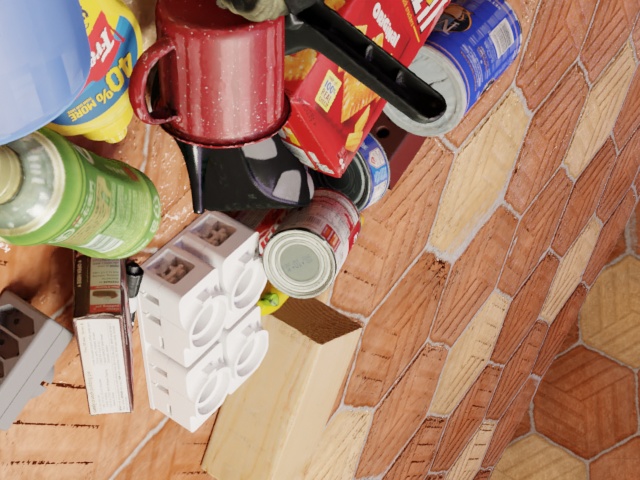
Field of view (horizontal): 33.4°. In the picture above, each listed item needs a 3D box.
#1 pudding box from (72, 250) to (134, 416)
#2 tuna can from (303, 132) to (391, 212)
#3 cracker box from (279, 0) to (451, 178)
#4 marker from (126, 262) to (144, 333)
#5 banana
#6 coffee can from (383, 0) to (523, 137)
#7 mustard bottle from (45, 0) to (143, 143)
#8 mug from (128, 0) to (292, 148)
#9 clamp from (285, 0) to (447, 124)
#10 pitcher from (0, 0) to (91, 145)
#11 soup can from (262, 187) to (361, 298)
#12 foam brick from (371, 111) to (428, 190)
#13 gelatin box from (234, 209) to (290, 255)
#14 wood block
[{"bbox_3d":[-0.161,0.063,0.800,0.039,0.090,0.113,-6,135,-7],"label":"pudding box"},{"bbox_3d":[0.024,-0.067,1.029,0.033,0.086,0.086,-32,143,-45],"label":"tuna can"},{"bbox_3d":[0.028,-0.181,0.932,0.213,0.072,0.164,-58,157,-10],"label":"cracker box"},{"bbox_3d":[-0.164,0.071,0.886,0.020,0.020,0.121,-27,139,-52],"label":"marker"},{"bbox_3d":[-0.021,0.028,1.075,0.197,0.070,0.037,-46,118,-50],"label":"banana"},{"bbox_3d":[0.130,-0.183,1.082,0.140,0.103,0.103,-47,153,-40],"label":"coffee can"},{"bbox_3d":[-0.157,-0.118,0.646,0.096,0.058,0.191,-47,154,-14],"label":"mustard bottle"},{"bbox_3d":[-0.073,-0.114,0.684,0.117,0.093,0.081,-27,138,-31],"label":"mug"},{"bbox_3d":[-0.010,-0.153,0.713,0.036,0.210,0.164,-45,128,-32],"label":"clamp"},{"bbox_3d":[-0.165,-0.162,0.444,0.243,0.149,0.145,82,24,-44],"label":"pitcher"},{"bbox_3d":[-0.006,0.001,0.951,0.102,0.068,0.068,-58,166,-63],"label":"soup can"},{"bbox_3d":[0.070,-0.102,1.125,0.078,0.053,0.051,-57,156,-12],"label":"foam brick"},{"bbox_3d":[-0.048,-0.015,1.011,0.089,0.030,0.073,-52,154,-23],"label":"gelatin box"},{"bbox_3d":[-0.043,0.169,1.148,0.090,0.090,0.206,-17,131,-58],"label":"wood block"}]
